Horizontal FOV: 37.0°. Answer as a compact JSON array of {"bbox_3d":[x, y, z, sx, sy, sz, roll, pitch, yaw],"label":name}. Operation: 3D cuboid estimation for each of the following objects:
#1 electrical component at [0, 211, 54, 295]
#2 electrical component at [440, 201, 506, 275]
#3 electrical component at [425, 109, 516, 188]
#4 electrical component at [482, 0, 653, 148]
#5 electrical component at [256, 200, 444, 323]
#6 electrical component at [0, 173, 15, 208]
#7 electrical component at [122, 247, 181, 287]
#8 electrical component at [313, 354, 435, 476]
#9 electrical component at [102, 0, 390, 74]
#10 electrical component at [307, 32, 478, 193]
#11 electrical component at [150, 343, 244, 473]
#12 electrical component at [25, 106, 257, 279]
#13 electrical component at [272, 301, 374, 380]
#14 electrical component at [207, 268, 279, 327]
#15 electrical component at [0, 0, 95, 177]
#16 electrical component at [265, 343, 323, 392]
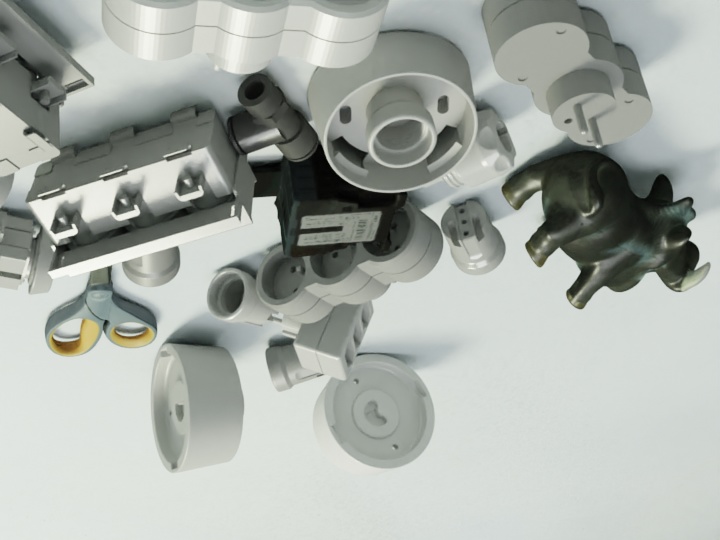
[{"bbox_3d":[-0.230,-0.010,0.709,0.055,0.048,0.066,11,147,-20],"label":"electrical component"},{"bbox_3d":[0.082,-0.024,0.784,0.040,0.040,0.046,-17,145,14],"label":"electrical component"},{"bbox_3d":[0.064,-0.072,0.684,0.062,0.043,0.043,-23,149,26],"label":"electrical component"},{"bbox_3d":[0.123,-0.103,0.610,0.052,0.073,0.138,-26,148,29],"label":"electrical component"},{"bbox_3d":[0.000,0.000,0.789,0.138,0.052,0.074,-23,150,24],"label":"electrical component"},{"bbox_3d":[-0.261,-0.036,0.643,0.138,0.052,0.074,-19,151,20],"label":"electrical component"},{"bbox_3d":[-0.142,-0.017,0.729,0.040,0.040,0.046,-4,146,-11],"label":"electrical component"},{"bbox_3d":[0.008,0.138,0.996,0.108,0.108,0.060,3,156,-21],"label":"electrical component"},{"bbox_3d":[-0.059,-0.124,0.539,0.138,0.052,0.073,0,151,-14],"label":"electrical component"},{"bbox_3d":[0.020,-0.095,0.632,0.099,0.064,0.099,-6,138,-5],"label":"electrical component"},{"bbox_3d":[-0.133,0.115,0.910,0.060,0.108,0.108,-1,151,-27],"label":"electrical component"},{"bbox_3d":[-0.131,-0.048,0.646,0.121,0.078,0.063,-16,130,12],"label":"electrical component"},{"bbox_3d":[-0.037,0.039,0.847,0.077,0.065,0.047,16,156,14],"label":"electrical component"},{"bbox_3d":[-0.087,0.023,0.820,0.040,0.040,0.046,-24,155,26],"label":"electrical component"},{"bbox_3d":[-0.199,-0.101,0.528,0.079,0.063,0.121,-18,151,15],"label":"electrical component"},{"bbox_3d":[-0.055,0.081,0.939,0.046,0.040,0.040,-17,152,3],"label":"electrical component"}]
